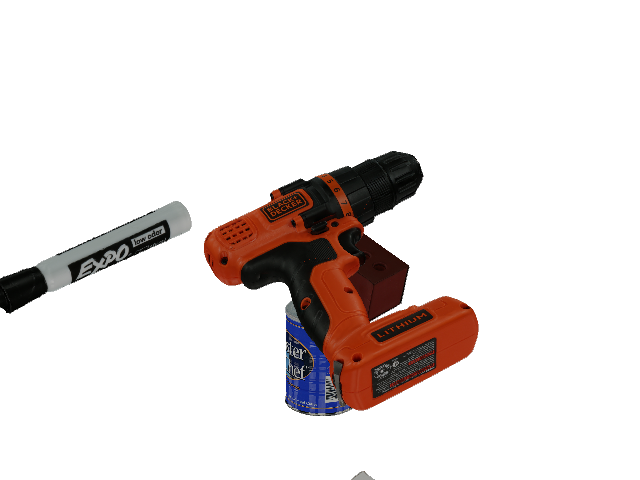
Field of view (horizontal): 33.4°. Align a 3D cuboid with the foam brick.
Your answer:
[{"bbox_3d":[0.041,0.034,1.066,0.052,0.051,0.078,-26,48,-36],"label":"foam brick"}]

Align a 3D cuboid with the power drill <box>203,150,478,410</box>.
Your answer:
[{"bbox_3d":[0.031,0.021,0.773,0.184,0.057,0.188,-27,48,-15],"label":"power drill"}]

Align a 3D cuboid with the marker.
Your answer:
[{"bbox_3d":[-0.124,0.008,0.581,0.120,0.020,0.020,-27,15,-33],"label":"marker"}]

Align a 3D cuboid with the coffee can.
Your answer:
[{"bbox_3d":[0.002,0.159,1.487,0.103,0.140,0.103,1,17,0],"label":"coffee can"}]

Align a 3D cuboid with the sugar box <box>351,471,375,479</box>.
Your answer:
[{"bbox_3d":[0.081,0.258,0.809,0.048,0.093,0.176,-33,37,-28],"label":"sugar box"}]
